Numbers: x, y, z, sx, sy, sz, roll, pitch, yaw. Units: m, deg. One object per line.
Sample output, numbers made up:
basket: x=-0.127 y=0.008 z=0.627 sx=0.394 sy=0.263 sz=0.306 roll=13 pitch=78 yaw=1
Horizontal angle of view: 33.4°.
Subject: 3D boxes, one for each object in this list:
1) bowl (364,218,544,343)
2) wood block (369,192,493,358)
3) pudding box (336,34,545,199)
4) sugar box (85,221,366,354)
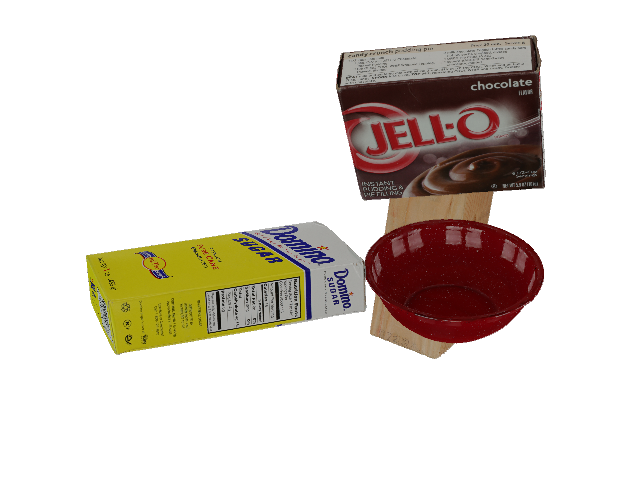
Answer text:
bowl: x=0.120 y=0.044 z=0.975 sx=0.162 sy=0.055 sz=0.162 roll=-1 pitch=34 yaw=1
wood block: x=0.126 y=0.014 z=1.202 sx=0.090 sy=0.206 sz=0.090 roll=19 pitch=26 yaw=26
pudding box: x=0.071 y=-0.069 z=0.616 sx=0.113 sy=0.039 sz=0.090 roll=-5 pitch=-41 yaw=11
sugar box: x=-0.066 y=0.029 z=0.739 sx=0.176 sy=0.048 sz=0.093 roll=-11 pitch=23 yaw=-18
